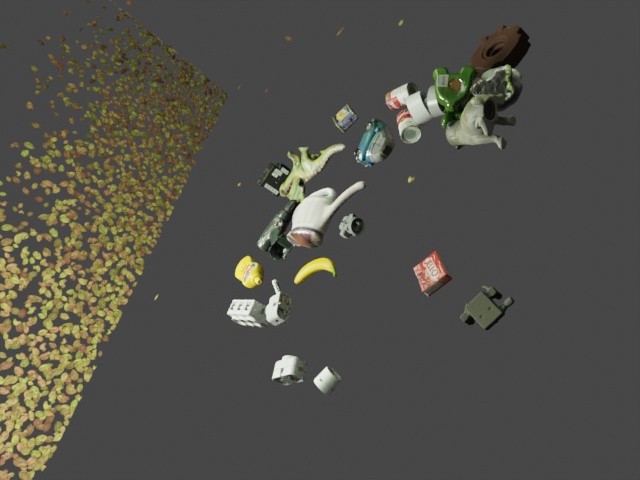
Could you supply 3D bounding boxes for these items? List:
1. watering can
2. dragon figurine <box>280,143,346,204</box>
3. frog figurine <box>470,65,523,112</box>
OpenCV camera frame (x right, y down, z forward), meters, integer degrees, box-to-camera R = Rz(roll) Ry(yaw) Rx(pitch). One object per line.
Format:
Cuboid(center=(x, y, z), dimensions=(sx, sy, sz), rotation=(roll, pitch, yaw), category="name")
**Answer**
Cuboid(center=(0.005, -0.087, 1.736), dimensions=(0.345, 0.103, 0.228), rotation=(-13, 49, 51), category="watering can")
Cuboid(center=(-0.048, -0.246, 2.032), dimensions=(0.409, 0.121, 0.245), rotation=(-2, 74, 58), category="dragon figurine")
Cuboid(center=(0.488, -0.412, 1.415), dimensions=(0.135, 0.123, 0.161), rotation=(-52, -9, 21), category="frog figurine")
